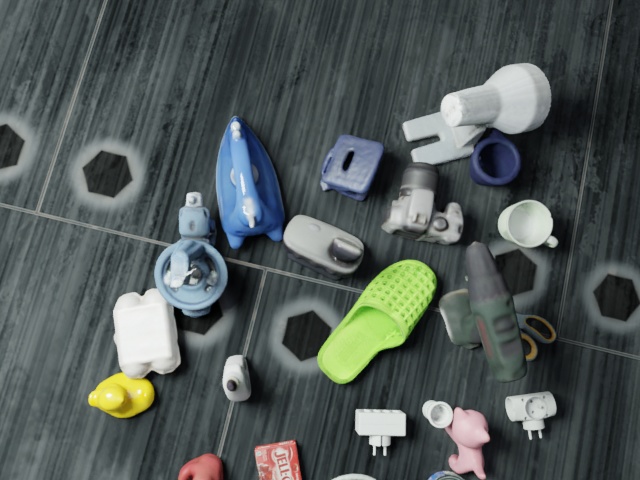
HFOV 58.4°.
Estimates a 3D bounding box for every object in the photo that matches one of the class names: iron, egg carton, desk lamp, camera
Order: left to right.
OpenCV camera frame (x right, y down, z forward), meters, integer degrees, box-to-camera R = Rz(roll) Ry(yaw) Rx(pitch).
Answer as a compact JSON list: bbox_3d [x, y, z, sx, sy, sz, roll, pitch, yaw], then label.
[{"bbox_3d":[-0.303,0.163,1.002,0.107,0.069,0.150,-10,82,-5],"label":"egg carton"},{"bbox_3d":[-0.136,-0.121,1.020,0.118,0.141,0.258,-11,82,-5],"label":"iron"},{"bbox_3d":[0.197,-0.070,1.056,0.143,0.100,0.137,12,81,-2],"label":"camera"},{"bbox_3d":[0.276,-0.219,1.027,0.203,0.213,0.118,-17,83,-6],"label":"desk lamp"}]

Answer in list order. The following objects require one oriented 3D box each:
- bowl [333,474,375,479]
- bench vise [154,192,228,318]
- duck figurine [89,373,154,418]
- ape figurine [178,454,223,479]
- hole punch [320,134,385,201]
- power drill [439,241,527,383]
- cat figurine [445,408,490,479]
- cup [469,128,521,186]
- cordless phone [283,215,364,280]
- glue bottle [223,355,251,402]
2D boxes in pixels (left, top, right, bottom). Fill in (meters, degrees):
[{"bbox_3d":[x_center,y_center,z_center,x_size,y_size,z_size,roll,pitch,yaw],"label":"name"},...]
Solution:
[{"bbox_3d":[0.053,0.479,0.976,0.167,0.074,0.167,1,81,-4],"label":"bowl"},{"bbox_3d":[-0.227,0.022,0.952,0.121,0.219,0.207,-18,83,-6],"label":"bench vise"},{"bbox_3d":[-0.340,0.268,0.975,0.104,0.086,0.077,0,81,-4],"label":"duck figurine"},{"bbox_3d":[-0.197,0.404,0.961,0.078,0.092,0.076,42,81,3],"label":"ape figurine"},{"bbox_3d":[0.058,-0.136,1.061,0.101,0.091,0.109,22,81,0],"label":"hole punch"},{"bbox_3d":[0.272,0.125,0.977,0.075,0.208,0.229,-19,83,-6],"label":"power drill"},{"bbox_3d":[0.262,0.347,0.988,0.067,0.117,0.128,-9,82,-5],"label":"cat figurine"},{"bbox_3d":[0.318,-0.151,1.080,0.091,0.095,0.118,3,81,-3],"label":"cup"},{"bbox_3d":[0.009,0.004,0.989,0.147,0.185,0.094,21,81,0],"label":"cordless phone"},{"bbox_3d":[-0.141,0.234,0.950,0.037,0.173,0.078,-8,82,-5],"label":"glue bottle"}]
